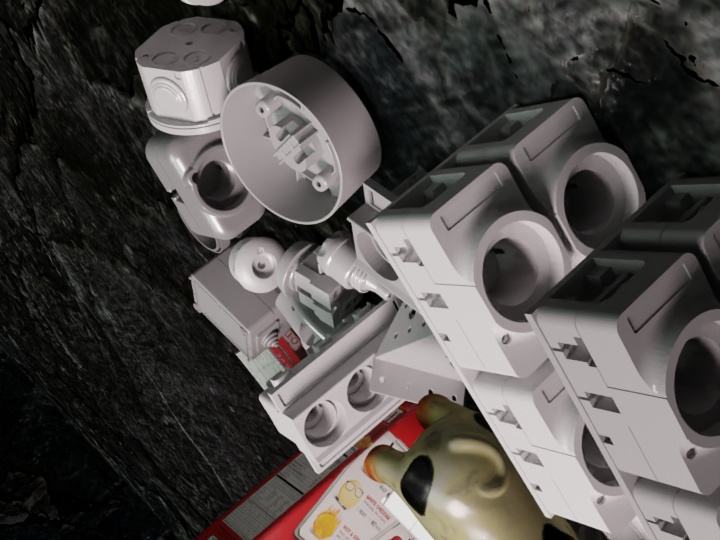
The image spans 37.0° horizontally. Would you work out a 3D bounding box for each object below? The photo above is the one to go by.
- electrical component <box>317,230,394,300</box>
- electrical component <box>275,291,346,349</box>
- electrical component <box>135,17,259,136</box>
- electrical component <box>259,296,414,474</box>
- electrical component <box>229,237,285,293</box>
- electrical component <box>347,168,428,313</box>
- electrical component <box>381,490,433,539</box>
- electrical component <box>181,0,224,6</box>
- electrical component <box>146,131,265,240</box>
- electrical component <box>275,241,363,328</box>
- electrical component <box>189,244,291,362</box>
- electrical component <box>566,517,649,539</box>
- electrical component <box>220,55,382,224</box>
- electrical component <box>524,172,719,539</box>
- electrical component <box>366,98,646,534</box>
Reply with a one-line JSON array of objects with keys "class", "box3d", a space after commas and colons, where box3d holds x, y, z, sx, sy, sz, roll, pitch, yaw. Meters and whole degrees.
[{"class": "electrical component", "box3d": [0.000, 0.000, 0.775, 0.061, 0.035, 0.035, 38, 155, 23]}, {"class": "electrical component", "box3d": [-0.030, 0.048, 0.894, 0.077, 0.043, 0.079, 45, 157, 14]}, {"class": "electrical component", "box3d": [-0.108, -0.130, 0.720, 0.080, 0.080, 0.051, 31, 146, 39]}, {"class": "electrical component", "box3d": [-0.010, 0.080, 0.803, 0.063, 0.121, 0.078, 20, 143, 55]}, {"class": "electrical component", "box3d": [-0.093, -0.008, 0.928, 0.048, 0.048, 0.062, 59, 163, -20]}, {"class": "electrical component", "box3d": [0.059, -0.003, 0.621, 0.121, 0.063, 0.078, 37, 154, 30]}, {"class": "electrical component", "box3d": [0.074, 0.158, 0.814, 0.061, 0.062, 0.096, 42, 121, 19]}, {"class": "electrical component", "box3d": [-0.097, -0.183, 0.667, 0.040, 0.040, 0.078, 55, 157, -11]}, {"class": "electrical component", "box3d": [-0.121, -0.074, 0.864, 0.059, 0.054, 0.095, 13, 137, 56]}, {"class": "electrical component", "box3d": [-0.032, 0.008, 0.835, 0.055, 0.048, 0.066, 30, 151, 25]}, {"class": "electrical component", "box3d": [-0.101, 0.032, 0.978, 0.096, 0.061, 0.061, 42, 156, 19]}, {"class": "electrical component", "box3d": [0.141, 0.118, 0.654, 0.121, 0.063, 0.079, 52, 158, -3]}, {"class": "electrical component", "box3d": [-0.037, -0.082, 0.676, 0.099, 0.064, 0.099, 41, 156, 23]}, {"class": "electrical component", "box3d": [0.166, 0.063, 0.467, 0.060, 0.105, 0.186, 5, 131, 60]}, {"class": "electrical component", "box3d": [0.102, 0.023, 0.525, 0.186, 0.105, 0.060, 58, 157, -18]}]
